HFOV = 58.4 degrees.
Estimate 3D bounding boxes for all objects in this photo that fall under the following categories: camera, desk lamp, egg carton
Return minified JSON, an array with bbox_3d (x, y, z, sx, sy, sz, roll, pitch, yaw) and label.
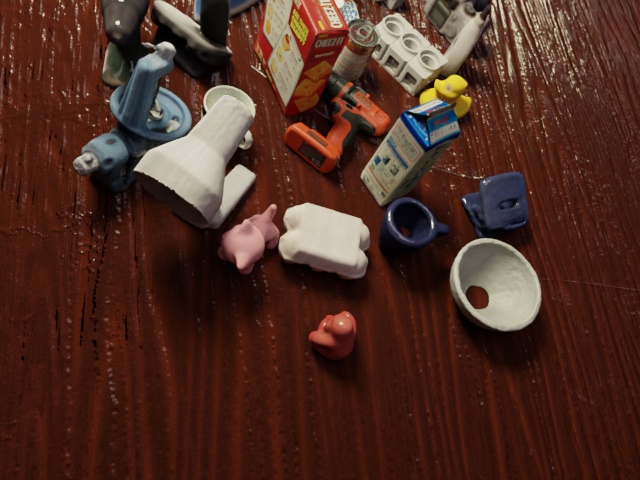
[{"bbox_3d":[0.330,-0.515,1.274,0.137,0.100,0.143,-30,78,-28],"label":"camera"},{"bbox_3d":[-0.170,-0.101,0.833,0.118,0.213,0.203,33,59,-1],"label":"desk lamp"},{"bbox_3d":[0.009,0.003,0.930,0.150,0.069,0.107,15,61,-12],"label":"egg carton"}]

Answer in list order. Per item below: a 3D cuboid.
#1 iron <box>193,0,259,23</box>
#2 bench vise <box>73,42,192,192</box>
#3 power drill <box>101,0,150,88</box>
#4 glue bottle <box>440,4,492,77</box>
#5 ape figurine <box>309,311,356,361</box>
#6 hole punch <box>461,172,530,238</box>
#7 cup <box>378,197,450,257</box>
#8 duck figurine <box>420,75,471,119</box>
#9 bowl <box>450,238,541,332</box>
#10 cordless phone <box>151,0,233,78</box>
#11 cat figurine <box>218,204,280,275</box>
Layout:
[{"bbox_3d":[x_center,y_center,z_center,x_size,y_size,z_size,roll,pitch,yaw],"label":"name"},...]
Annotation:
[{"bbox_3d":[-0.155,-0.532,1.088,0.118,0.141,0.259,32,59,-2],"label":"iron"},{"bbox_3d":[-0.259,-0.172,0.832,0.121,0.219,0.207,24,60,-7],"label":"bench vise"},{"bbox_3d":[-0.304,-0.338,0.903,0.076,0.208,0.229,5,64,-17],"label":"power drill"},{"bbox_3d":[0.302,-0.415,1.174,0.037,0.173,0.078,25,60,-6],"label":"glue bottle"},{"bbox_3d":[0.026,0.138,0.858,0.078,0.092,0.076,-9,69,-23],"label":"ape figurine"},{"bbox_3d":[0.338,-0.065,1.066,0.109,0.091,0.101,-13,70,-24],"label":"hole punch"},{"bbox_3d":[0.150,-0.011,0.971,0.118,0.095,0.091,8,63,-16],"label":"cup"},{"bbox_3d":[0.264,-0.293,1.152,0.105,0.086,0.077,11,62,-14],"label":"duck figurine"},{"bbox_3d":[0.288,0.086,0.985,0.168,0.074,0.167,8,63,-16],"label":"bowl"},{"bbox_3d":[-0.212,-0.385,0.971,0.147,0.185,0.094,35,59,0],"label":"cordless phone"},{"bbox_3d":[-0.105,-0.003,0.865,0.067,0.117,0.128,37,59,1],"label":"cat figurine"}]
